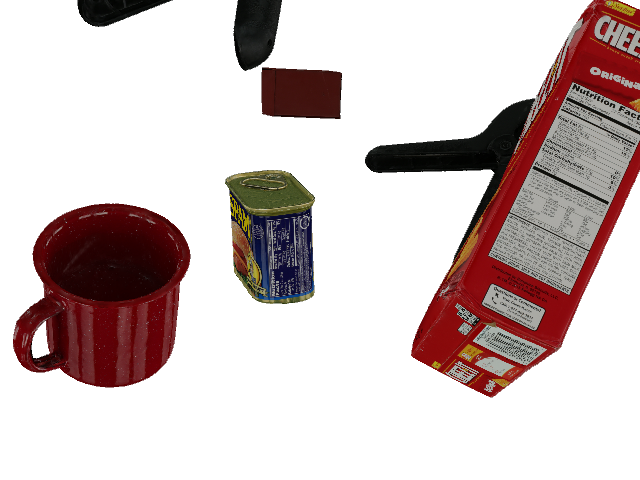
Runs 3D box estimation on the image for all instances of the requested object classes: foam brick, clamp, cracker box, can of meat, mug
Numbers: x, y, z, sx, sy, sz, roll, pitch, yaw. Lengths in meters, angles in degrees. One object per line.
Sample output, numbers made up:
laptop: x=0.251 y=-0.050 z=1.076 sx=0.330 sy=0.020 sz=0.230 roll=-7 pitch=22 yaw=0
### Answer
foam brick: x=-0.021 y=-0.160 z=1.161 sx=0.078 sy=0.051 sz=0.053 roll=0 pitch=11 yaw=-18
clamp: x=0.161 y=-0.061 z=0.911 sx=0.210 sy=0.165 sz=0.036 roll=-24 pitch=-40 yaw=-2
clamp: x=-0.032 y=-0.150 z=0.569 sx=0.120 sy=0.171 sz=0.039 roll=33 pitch=-28 yaw=29
cracker box: x=0.139 y=-0.021 z=0.667 sx=0.072 sy=0.213 sz=0.164 roll=26 pitch=-17 yaw=5
can of meat: x=-0.041 y=-0.003 z=0.878 sx=0.057 sy=0.084 sz=0.102 roll=-8 pitch=21 yaw=-16
mug: x=-0.138 y=0.042 z=0.659 sx=0.093 sy=0.081 sz=0.117 roll=33 pitch=46 yaw=24
